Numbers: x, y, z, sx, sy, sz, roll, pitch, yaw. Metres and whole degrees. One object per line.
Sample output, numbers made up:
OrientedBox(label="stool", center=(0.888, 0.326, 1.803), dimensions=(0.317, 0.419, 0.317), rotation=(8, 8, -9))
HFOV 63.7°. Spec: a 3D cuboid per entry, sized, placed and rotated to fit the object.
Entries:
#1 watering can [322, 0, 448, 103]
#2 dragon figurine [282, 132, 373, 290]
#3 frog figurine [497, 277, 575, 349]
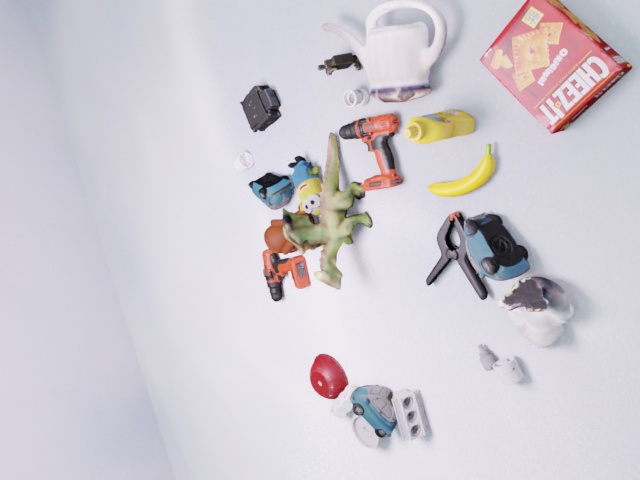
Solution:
OrientedBox(label="watering can", center=(0.144, -0.433, 1.202), dimensions=(0.349, 0.105, 0.221), rotation=(11, 112, 44))
OrientedBox(label="dragon figurine", center=(0.004, -0.070, 1.383), dimensions=(0.121, 0.245, 0.409), rotation=(-11, 97, 52))
OrientedBox(label="frog figurine", center=(0.469, 0.157, 1.089), dimensions=(0.136, 0.125, 0.157), rotation=(-20, 125, 40))
